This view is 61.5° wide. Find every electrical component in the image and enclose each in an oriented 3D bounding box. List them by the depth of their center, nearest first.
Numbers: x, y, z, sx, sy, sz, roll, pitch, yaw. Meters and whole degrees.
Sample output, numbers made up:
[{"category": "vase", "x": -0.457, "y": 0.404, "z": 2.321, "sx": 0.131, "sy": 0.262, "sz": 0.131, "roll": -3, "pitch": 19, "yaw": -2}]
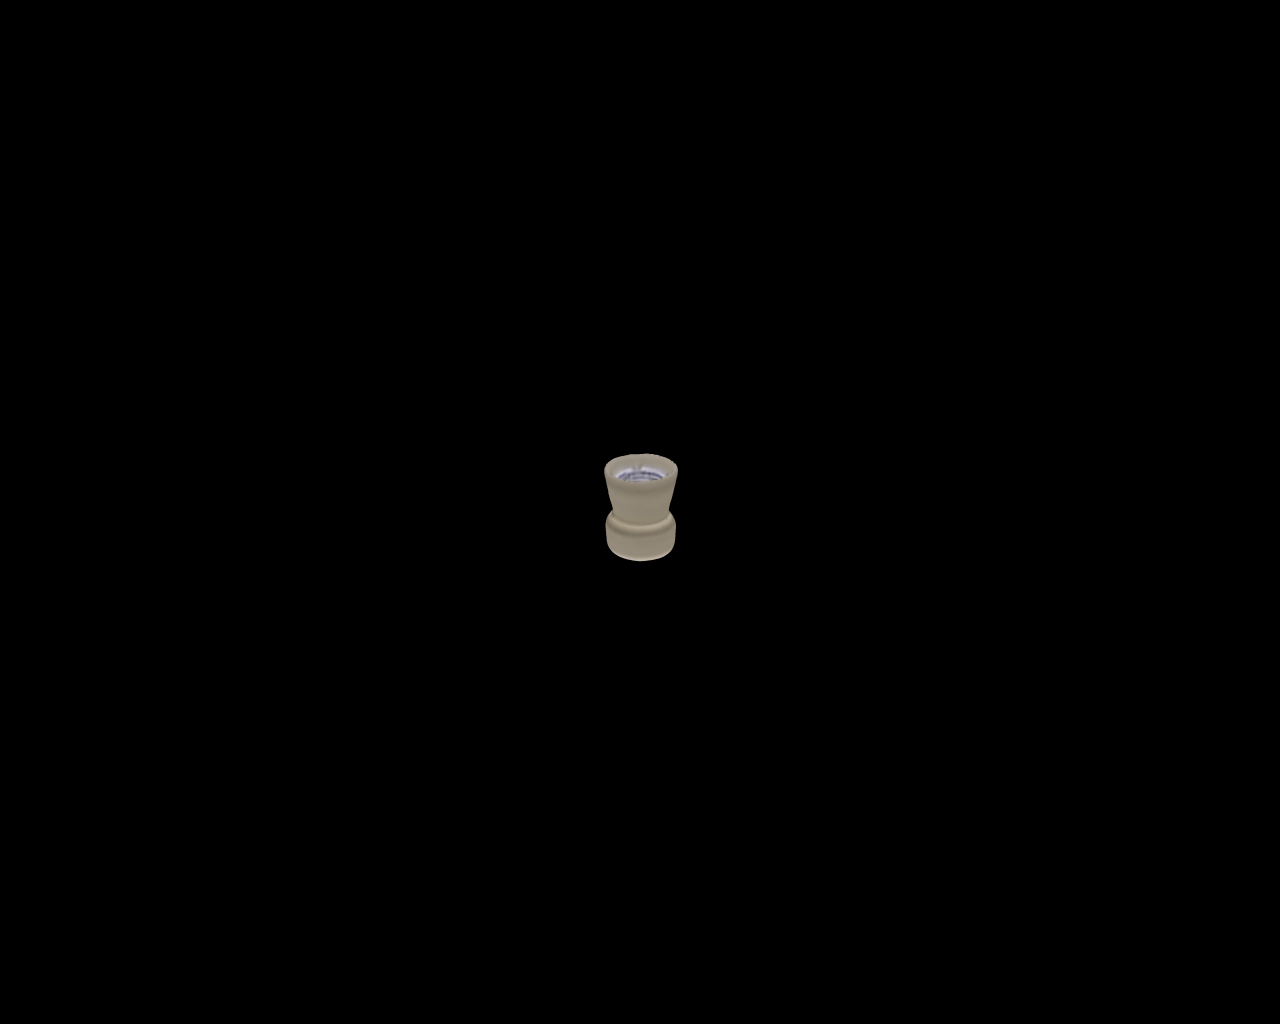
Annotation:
[{"category": "electrical component", "x": 0.001, "y": -0.003, "z": 0.650, "sx": 0.045, "sy": 0.055, "sz": 0.045, "roll": 0, "pitch": 26, "yaw": 0}]
